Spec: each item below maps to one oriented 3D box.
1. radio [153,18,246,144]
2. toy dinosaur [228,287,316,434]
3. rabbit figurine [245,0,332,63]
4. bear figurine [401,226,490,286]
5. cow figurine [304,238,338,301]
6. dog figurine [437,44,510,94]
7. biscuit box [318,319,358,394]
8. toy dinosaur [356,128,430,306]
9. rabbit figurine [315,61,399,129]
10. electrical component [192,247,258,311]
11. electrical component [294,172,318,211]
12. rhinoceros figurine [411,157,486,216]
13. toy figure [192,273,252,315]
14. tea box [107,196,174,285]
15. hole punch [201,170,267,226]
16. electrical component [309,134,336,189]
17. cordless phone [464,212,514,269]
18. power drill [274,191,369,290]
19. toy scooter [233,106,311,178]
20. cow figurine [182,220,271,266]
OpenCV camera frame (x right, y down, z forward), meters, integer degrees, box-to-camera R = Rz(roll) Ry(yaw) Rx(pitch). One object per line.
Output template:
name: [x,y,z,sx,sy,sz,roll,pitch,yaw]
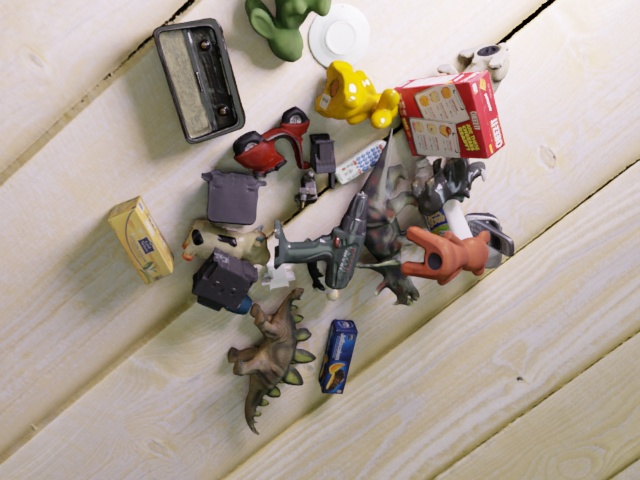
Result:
radio: [-0.236,-0.321,1.082,0.131,0.073,0.229,-15,115,-4]
toy dinosaur: [-0.127,0.312,1.363,0.198,0.105,0.471,18,113,-21]
rabbit figurine: [-0.063,-0.431,1.048,0.159,0.121,0.170,4,127,-19]
bear figurine: [0.293,0.029,1.213,0.196,0.132,0.120,-12,112,-47]
cow figurine: [0.004,0.073,1.302,0.098,0.068,0.167,-2,110,-5]
dog figurine: [0.360,-0.319,1.197,0.172,0.121,0.190,-25,130,3]
biscuit box: [0.047,0.307,1.416,0.063,0.059,0.202,6,111,-13]
toy dinosaur: [0.145,-0.043,1.259,0.192,0.131,0.404,-23,109,-1]
rabbit figurine: [0.101,-0.293,1.131,0.173,0.163,0.121,12,102,-36]
electrical component: [-0.218,0.097,1.203,0.115,0.058,0.134,26,117,-21]
electrical component: [-0.032,-0.107,1.206,0.045,0.102,0.078,-10,90,-10]
rhinoceros figurine: [0.289,-0.125,1.181,0.190,0.073,0.112,-35,104,-22]
toy figure: [-0.235,0.125,1.287,0.154,0.058,0.064,33,65,-20]
tea box: [-0.389,0.000,1.179,0.068,0.098,0.169,-22,114,-2]
hole punch: [-0.195,-0.091,1.193,0.142,0.092,0.115,6,89,-9]
electrical component: [0.007,-0.172,1.195,0.048,0.075,0.119,-5,117,-10]
cordless phone: [0.417,0.019,1.295,0.089,0.184,0.146,-15,115,-10]
power drill: [-0.002,-0.004,1.205,0.207,0.086,0.231,1,111,-11]
toy scooter: [-0.090,-0.192,1.168,0.184,0.075,0.135,-30,117,-2]
cow figurine: [-0.204,0.010,1.230,0.195,0.086,0.127,21,114,-18]
